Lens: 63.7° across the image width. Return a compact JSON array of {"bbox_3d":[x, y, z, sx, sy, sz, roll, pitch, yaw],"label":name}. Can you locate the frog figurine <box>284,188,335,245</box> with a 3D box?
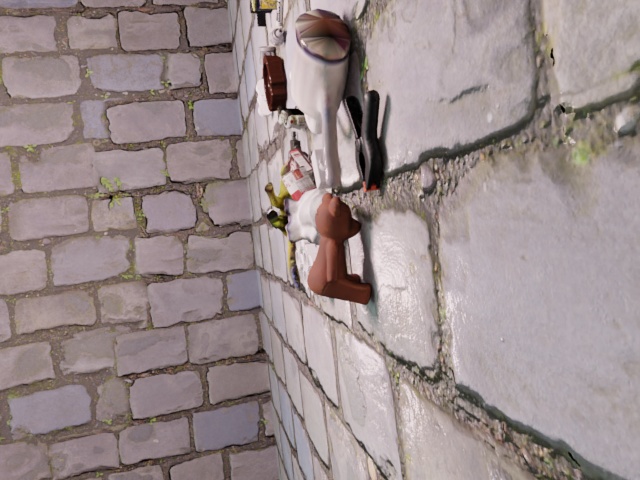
[{"bbox_3d":[0.004,-0.059,1.172,0.158,0.121,0.140,-18,47,38],"label":"frog figurine"}]

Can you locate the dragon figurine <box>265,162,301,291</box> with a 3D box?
[{"bbox_3d":[-0.084,-0.057,1.595,0.242,0.122,0.411,21,-116,-85],"label":"dragon figurine"}]

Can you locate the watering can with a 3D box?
[{"bbox_3d":[0.006,-0.285,0.975,0.219,0.104,0.356,101,159,-51],"label":"watering can"}]
